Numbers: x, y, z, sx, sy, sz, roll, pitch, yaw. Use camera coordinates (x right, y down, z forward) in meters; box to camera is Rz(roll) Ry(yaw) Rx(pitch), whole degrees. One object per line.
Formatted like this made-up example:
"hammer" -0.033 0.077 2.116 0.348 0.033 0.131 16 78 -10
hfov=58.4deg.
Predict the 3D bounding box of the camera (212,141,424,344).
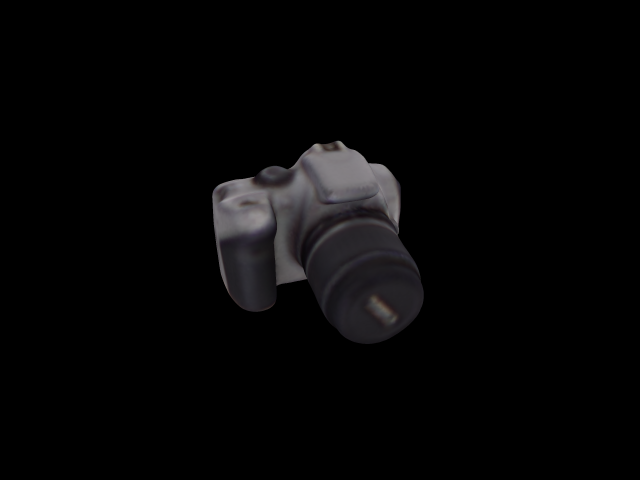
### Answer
"camera" 0.004 0.001 0.400 0.143 0.101 0.136 -11 39 -14
